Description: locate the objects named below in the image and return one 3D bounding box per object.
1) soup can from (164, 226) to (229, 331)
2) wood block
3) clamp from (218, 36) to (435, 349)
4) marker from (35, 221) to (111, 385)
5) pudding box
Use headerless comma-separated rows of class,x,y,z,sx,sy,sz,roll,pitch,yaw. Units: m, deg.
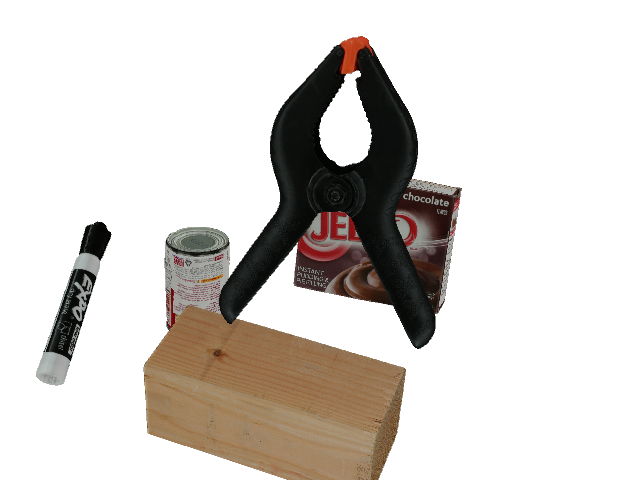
soup can,-0.130,0.044,1.130,0.068,0.102,0.068,2,24,-1
wood block,-0.039,0.140,0.929,0.206,0.090,0.090,15,40,15
clamp,0.000,-0.022,0.578,0.120,0.171,0.039,-3,11,2
marker,-0.165,0.039,0.720,0.020,0.121,0.020,8,-32,5
pudding box,0.041,-0.003,0.779,0.113,0.090,0.039,10,18,12
